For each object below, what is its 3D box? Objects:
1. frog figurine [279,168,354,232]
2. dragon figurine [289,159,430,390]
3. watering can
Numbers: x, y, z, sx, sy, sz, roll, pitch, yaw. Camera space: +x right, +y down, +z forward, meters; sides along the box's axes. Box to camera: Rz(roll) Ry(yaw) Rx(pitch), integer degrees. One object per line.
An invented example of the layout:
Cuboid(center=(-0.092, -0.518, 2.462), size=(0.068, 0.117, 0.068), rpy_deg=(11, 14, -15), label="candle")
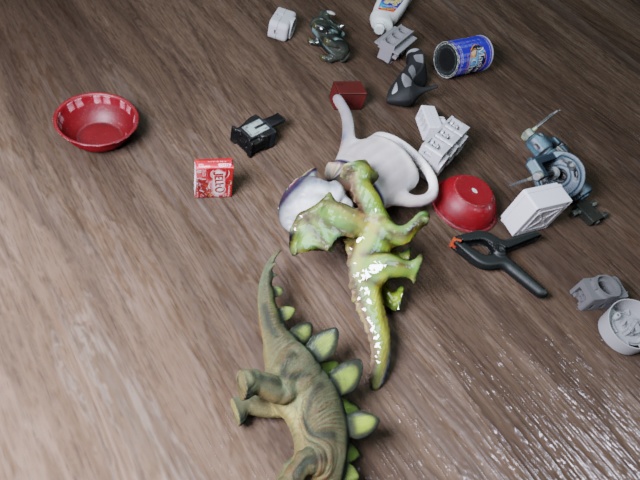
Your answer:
Cuboid(center=(0.003, -0.051, 1.003), size=(0.160, 0.122, 0.138), rpy_deg=(41, 87, 7), label="frog figurine")
Cuboid(center=(0.057, 0.028, 0.919), size=(0.242, 0.120, 0.418), rpy_deg=(21, 65, -6), label="dragon figurine")
Cuboid(center=(0.097, -0.180, 1.129), size=(0.351, 0.101, 0.228), rpy_deg=(43, 55, 17), label="watering can")
